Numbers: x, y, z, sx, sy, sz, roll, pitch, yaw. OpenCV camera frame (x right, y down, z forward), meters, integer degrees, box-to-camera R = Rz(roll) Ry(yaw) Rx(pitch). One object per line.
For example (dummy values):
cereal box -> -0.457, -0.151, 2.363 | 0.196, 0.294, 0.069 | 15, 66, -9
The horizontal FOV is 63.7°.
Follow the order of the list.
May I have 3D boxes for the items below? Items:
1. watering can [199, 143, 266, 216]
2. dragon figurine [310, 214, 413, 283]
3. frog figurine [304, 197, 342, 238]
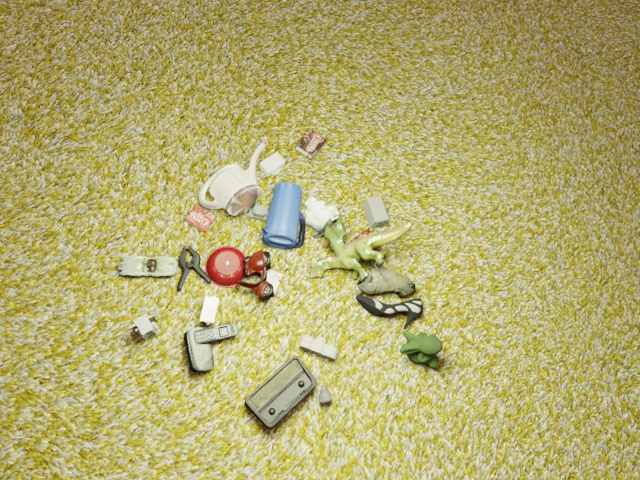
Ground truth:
watering can -> -0.301, -0.226, 1.967 | 0.350, 0.102, 0.228 | -40, 57, -11
dragon figurine -> 0.119, 0.010, 1.890 | 0.243, 0.123, 0.406 | 42, 105, -1
frog figurine -> 0.006, -0.100, 1.989 | 0.137, 0.122, 0.160 | -22, 85, 2
